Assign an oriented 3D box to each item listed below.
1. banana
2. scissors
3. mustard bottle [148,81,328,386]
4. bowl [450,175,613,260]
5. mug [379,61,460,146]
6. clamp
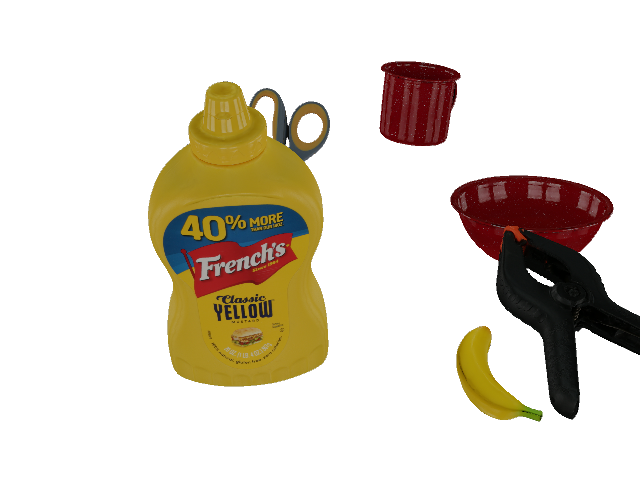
[{"bbox_3d":[0.194,0.157,1.256,0.069,0.037,0.198,10,25,-16],"label":"banana"},{"bbox_3d":[-0.028,-0.062,1.106,0.096,0.202,0.016,-8,-8,-8],"label":"scissors"},{"bbox_3d":[-0.046,-0.002,0.599,0.096,0.192,0.058,-3,39,-1],"label":"mustard bottle"},{"bbox_3d":[0.212,-0.016,1.084,0.162,0.055,0.162,-1,23,0],"label":"bowl"},{"bbox_3d":[0.121,-0.163,1.266,0.093,0.081,0.117,22,28,36],"label":"mug"},{"bbox_3d":[0.191,0.051,0.771,0.120,0.039,0.171,-3,45,-20],"label":"clamp"}]
